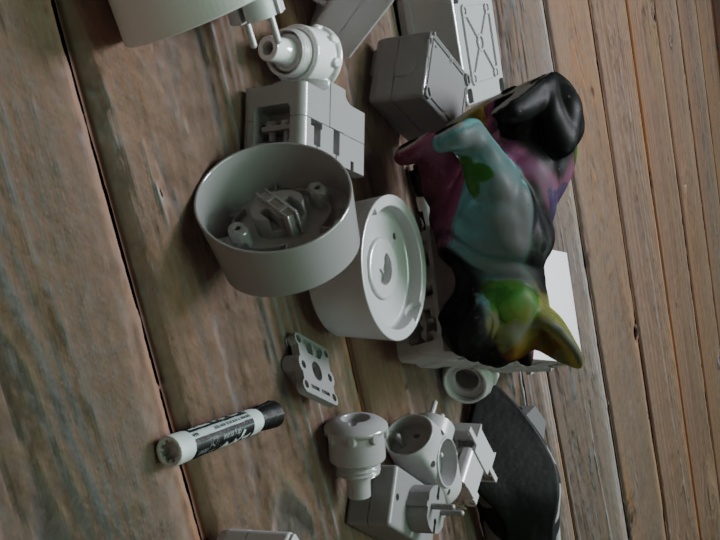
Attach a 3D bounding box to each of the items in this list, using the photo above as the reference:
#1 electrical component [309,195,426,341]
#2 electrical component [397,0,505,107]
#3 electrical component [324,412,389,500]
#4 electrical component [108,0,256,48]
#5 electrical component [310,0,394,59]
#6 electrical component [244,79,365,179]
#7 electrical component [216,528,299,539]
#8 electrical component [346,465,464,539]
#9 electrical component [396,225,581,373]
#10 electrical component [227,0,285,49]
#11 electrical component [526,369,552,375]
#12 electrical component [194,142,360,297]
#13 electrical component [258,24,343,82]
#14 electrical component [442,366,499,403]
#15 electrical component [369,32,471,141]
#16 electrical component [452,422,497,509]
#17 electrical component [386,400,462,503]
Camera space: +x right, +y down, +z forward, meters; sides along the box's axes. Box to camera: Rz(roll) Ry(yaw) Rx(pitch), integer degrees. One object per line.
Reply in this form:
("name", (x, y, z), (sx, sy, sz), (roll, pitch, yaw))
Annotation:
("electrical component", (0.000, 0.000, 0.804), (0.108, 0.060, 0.108), (13, 75, -61))
("electrical component", (0.087, -0.208, 1.004), (0.109, 0.056, 0.108), (-31, 114, -60))
("electrical component", (-0.002, 0.139, 0.801), (0.048, 0.048, 0.062), (-23, 113, -61))
("electrical component", (-0.095, -0.175, 0.601), (0.060, 0.108, 0.108), (66, 33, -22))
("electrical component", (-0.019, -0.211, 0.795), (0.076, 0.083, 0.047), (25, 57, -16))
("electrical component", (-0.038, -0.099, 0.757), (0.089, 0.050, 0.055), (16, 73, -60))
("electrical component", (-0.070, 0.210, 0.641), (0.061, 0.061, 0.096), (65, 34, -34))
("electrical component", (0.043, 0.187, 0.845), (0.083, 0.076, 0.047), (44, 48, -52))
("electrical component", (0.110, 0.032, 0.950), (0.186, 0.060, 0.105), (9, 69, -42))
("electrical component", (-0.071, -0.180, 0.687), (0.047, 0.066, 0.076), (-50, 129, -53))
("electrical component", (0.175, 0.083, 1.125), (0.081, 0.064, 0.042), (-9, 95, -62))
("electrical component", (-0.050, -0.031, 0.678), (0.099, 0.099, 0.064), (-61, 144, -47))
("electrical component", (-0.046, -0.152, 0.757), (0.062, 0.048, 0.048), (-3, 89, -56))
("electrical component", (0.104, 0.094, 1.008), (0.055, 0.048, 0.066), (-52, 132, -62))
("electrical component", (0.052, -0.152, 0.923), (0.096, 0.061, 0.061), (36, 58, -55))
("electrical component", (0.090, 0.177, 0.973), (0.081, 0.042, 0.063), (61, 38, -38))
("electrical component", (0.059, 0.148, 0.914), (0.077, 0.044, 0.079), (62, 35, -38))
